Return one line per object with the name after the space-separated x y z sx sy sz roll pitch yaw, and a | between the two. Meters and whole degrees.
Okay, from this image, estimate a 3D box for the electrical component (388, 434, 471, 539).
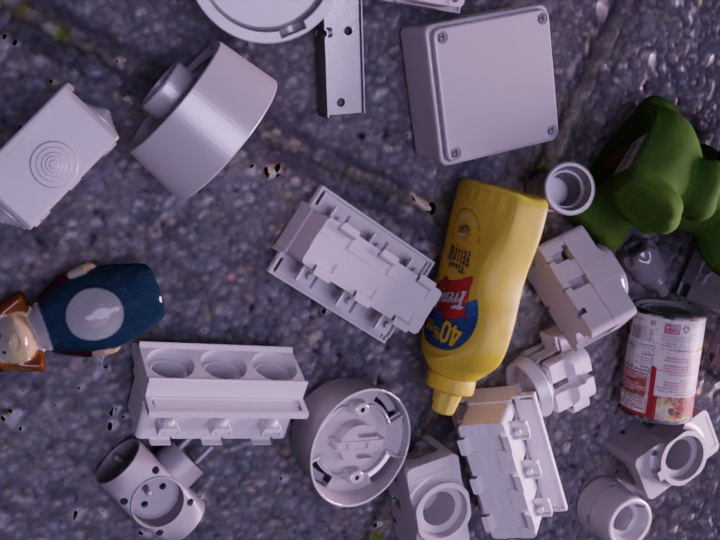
0.059 0.197 0.925 0.050 0.056 0.089 -16 109 -21 | electrical component

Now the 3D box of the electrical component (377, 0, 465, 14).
0.049 -0.220 0.813 0.081 0.064 0.042 2 103 -25 | electrical component

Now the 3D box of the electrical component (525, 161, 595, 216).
0.164 -0.066 0.902 0.044 0.065 0.044 0 90 -11 | electrical component

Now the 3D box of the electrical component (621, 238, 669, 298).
0.264 0.001 0.982 0.035 0.035 0.061 -44 118 -9 | electrical component

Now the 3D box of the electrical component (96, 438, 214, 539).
-0.147 0.157 0.827 0.079 0.044 0.077 -45 116 -9 | electrical component

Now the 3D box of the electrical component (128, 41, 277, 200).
-0.115 -0.109 0.744 0.060 0.108 0.108 39 85 -21 | electrical component

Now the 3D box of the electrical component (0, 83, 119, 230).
-0.207 -0.073 0.714 0.048 0.100 0.099 44 83 -14 | electrical component

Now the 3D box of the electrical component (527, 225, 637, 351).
0.190 0.014 0.921 0.056 0.050 0.089 -26 75 -17 | electrical component

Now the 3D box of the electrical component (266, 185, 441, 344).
0.000 0.000 0.845 0.121 0.063 0.078 33 88 -27 | electrical component

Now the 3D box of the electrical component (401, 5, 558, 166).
0.096 -0.148 0.856 0.109 0.056 0.108 -15 108 -21 | electrical component

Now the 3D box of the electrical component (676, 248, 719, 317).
0.362 -0.004 0.982 0.056 0.109 0.108 21 93 -32 | electrical component

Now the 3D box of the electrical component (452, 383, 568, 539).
0.126 0.168 0.935 0.063 0.079 0.121 -53 130 -56 | electrical component

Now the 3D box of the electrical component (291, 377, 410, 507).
-0.006 0.138 0.875 0.099 0.064 0.099 -6 105 -23 | electrical component

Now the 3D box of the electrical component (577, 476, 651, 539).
0.242 0.231 1.021 0.055 0.047 0.055 -6 105 -23 | electrical component

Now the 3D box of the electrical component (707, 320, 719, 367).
0.395 0.053 1.030 0.057 0.078 0.113 17 95 -24 | electrical component

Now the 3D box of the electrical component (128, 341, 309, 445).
-0.110 0.094 0.817 0.121 0.078 0.063 4 123 -25 | electrical component

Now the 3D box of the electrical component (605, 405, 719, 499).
0.290 0.169 1.023 0.089 0.056 0.050 -32 114 -14 | electrical component

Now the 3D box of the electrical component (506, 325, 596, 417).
0.166 0.095 0.948 0.057 0.058 0.078 -23 111 -21 | electrical component

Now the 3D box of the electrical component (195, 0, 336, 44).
-0.069 -0.216 0.758 0.108 0.060 0.108 -2 106 -8 | electrical component
